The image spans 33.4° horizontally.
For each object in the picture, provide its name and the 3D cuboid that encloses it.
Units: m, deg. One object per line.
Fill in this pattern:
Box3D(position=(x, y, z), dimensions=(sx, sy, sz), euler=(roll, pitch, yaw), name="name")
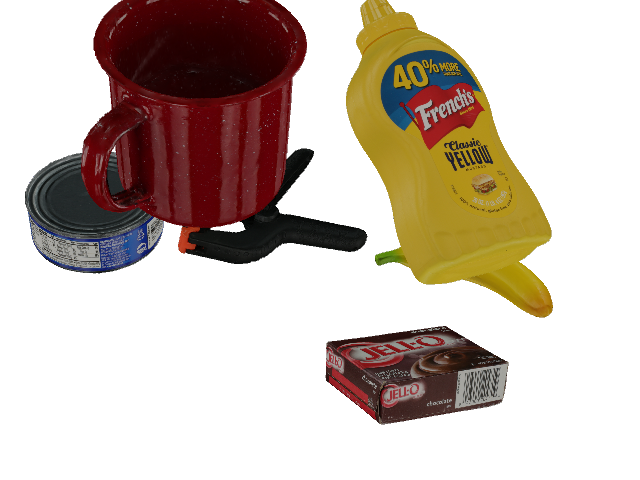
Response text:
Box3D(position=(-0.062, -0.054, 0.488), dimensions=(0.093, 0.081, 0.117), euler=(29, 50, 22), name="mug")
Box3D(position=(0.069, -0.071, 0.678), dimensions=(0.096, 0.192, 0.058), euler=(-13, -18, -30), name="mustard bottle")
Box3D(position=(-0.053, -0.030, 0.979), dimensions=(0.171, 0.120, 0.039), euler=(-7, -40, -24), name="clamp")
Box3D(position=(0.072, 0.101, 0.819), dimensions=(0.113, 0.039, 0.090), euler=(-3, 16, -26), name="pudding box")
Box3D(position=(-0.143, -0.018, 0.682), dimensions=(0.086, 0.034, 0.086), euler=(2, 41, -2), name="tuna can")
Box3D(position=(0.150, 0.032, 1.034), dimensions=(0.198, 0.037, 0.069), euler=(15, 43, 39), name="banana")
